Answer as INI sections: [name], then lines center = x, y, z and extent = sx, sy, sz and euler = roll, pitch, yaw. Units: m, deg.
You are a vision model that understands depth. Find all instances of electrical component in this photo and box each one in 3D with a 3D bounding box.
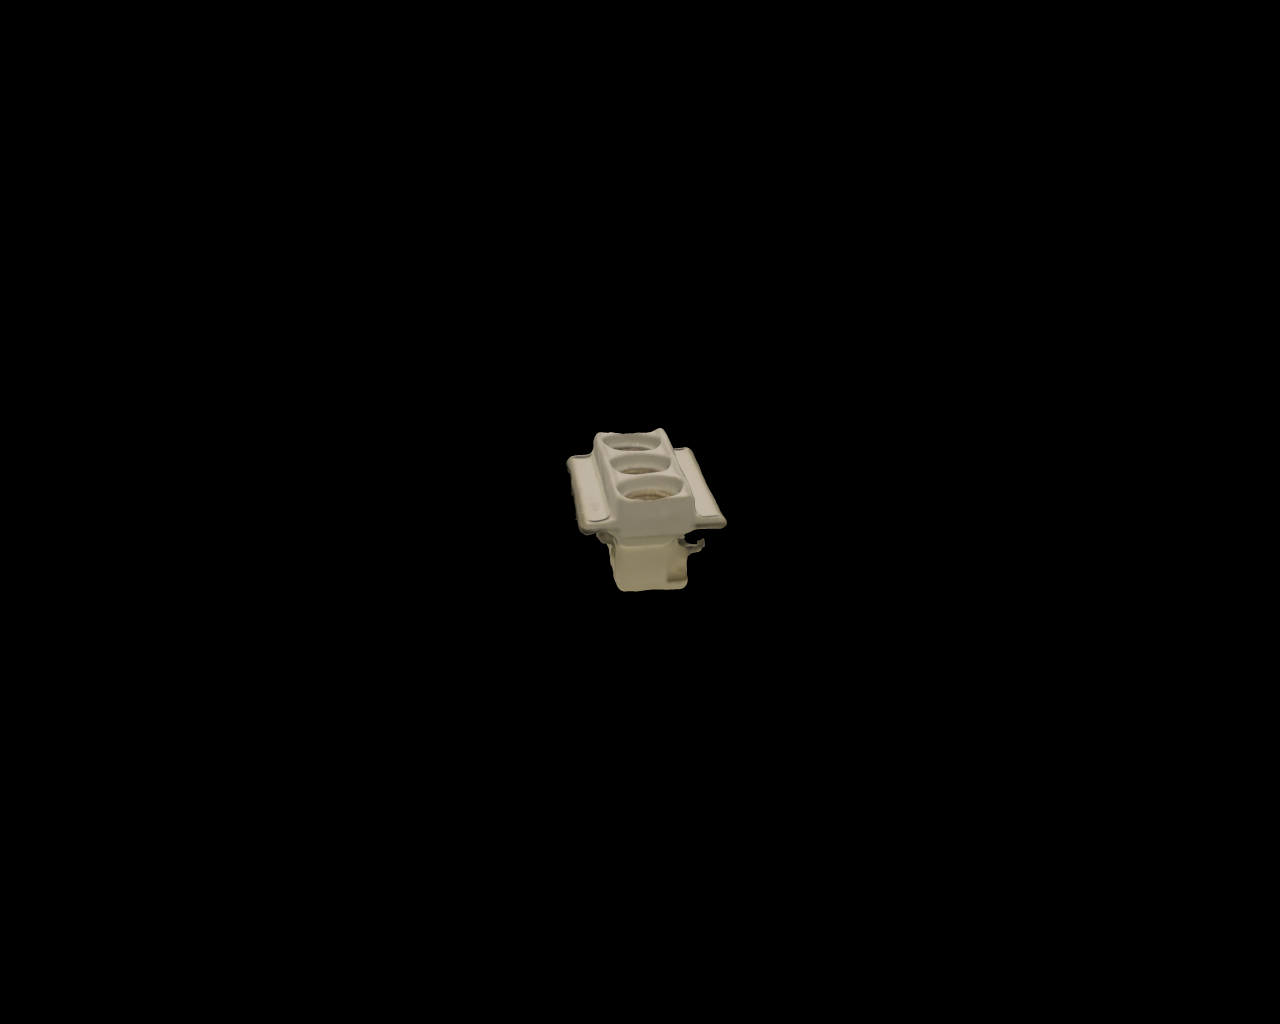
[electrical component]
center = 0.001, -0.003, 0.650
extent = 0.079, 0.063, 0.121
euler = -3, 22, -7
